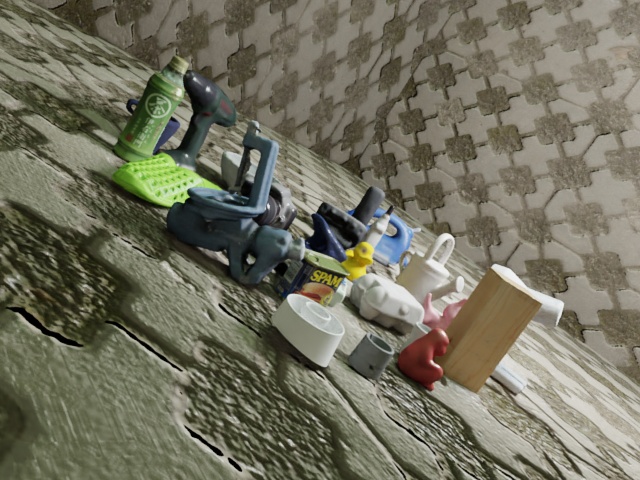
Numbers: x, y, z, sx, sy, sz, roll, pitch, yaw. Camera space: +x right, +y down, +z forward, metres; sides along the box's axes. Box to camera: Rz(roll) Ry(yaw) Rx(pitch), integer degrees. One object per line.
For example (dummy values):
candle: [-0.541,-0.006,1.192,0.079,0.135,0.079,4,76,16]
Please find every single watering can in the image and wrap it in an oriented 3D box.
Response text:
watering can: [0.268,0.074,1.381,0.172,0.194,0.101,36,12,15]

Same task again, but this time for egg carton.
egg carton: [0.132,0.125,1.124,0.151,0.069,0.107,25,14,-33]

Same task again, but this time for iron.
iron: [0.161,-0.032,1.669,0.258,0.141,0.118,31,12,-8]

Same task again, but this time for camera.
camera: [-0.128,-0.083,1.220,0.143,0.101,0.137,35,12,11]

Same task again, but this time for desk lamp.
desk lamp: [0.414,0.187,1.253,0.202,0.213,0.118,38,13,24]

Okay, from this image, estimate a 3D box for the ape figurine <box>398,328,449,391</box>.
ape figurine: [0.177,0.186,0.936,0.076,0.092,0.078,32,12,-2]

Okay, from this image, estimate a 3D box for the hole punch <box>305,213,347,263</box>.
hole punch: [0.011,0.004,1.251,0.101,0.091,0.108,26,13,-28]

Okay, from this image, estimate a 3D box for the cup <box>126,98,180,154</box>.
cup: [-0.375,-0.242,1.238,0.118,0.095,0.091,28,12,-22]

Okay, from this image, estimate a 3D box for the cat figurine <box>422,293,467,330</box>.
cat figurine: [0.263,0.161,1.204,0.128,0.117,0.067,32,12,-4]

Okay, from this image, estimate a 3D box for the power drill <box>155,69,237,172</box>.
power drill: [-0.281,-0.263,1.290,0.075,0.208,0.230,36,12,15]

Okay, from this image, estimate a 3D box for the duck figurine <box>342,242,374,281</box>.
duck figurine: [0.087,0.043,1.304,0.078,0.086,0.104,26,13,-27]

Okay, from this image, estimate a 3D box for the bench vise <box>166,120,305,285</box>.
bench vise: [-0.103,-0.057,0.885,0.208,0.219,0.121,29,12,-17]

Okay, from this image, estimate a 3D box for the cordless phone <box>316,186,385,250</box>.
cordless phone: [0.079,-0.081,1.544,0.147,0.185,0.094,32,12,-2]

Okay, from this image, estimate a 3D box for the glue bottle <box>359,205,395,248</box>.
glue bottle: [0.141,-0.016,1.470,0.037,0.173,0.078,31,12,-6]

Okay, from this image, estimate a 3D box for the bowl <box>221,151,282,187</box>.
bowl: [-0.180,-0.145,1.405,0.167,0.074,0.167,31,12,-7]
